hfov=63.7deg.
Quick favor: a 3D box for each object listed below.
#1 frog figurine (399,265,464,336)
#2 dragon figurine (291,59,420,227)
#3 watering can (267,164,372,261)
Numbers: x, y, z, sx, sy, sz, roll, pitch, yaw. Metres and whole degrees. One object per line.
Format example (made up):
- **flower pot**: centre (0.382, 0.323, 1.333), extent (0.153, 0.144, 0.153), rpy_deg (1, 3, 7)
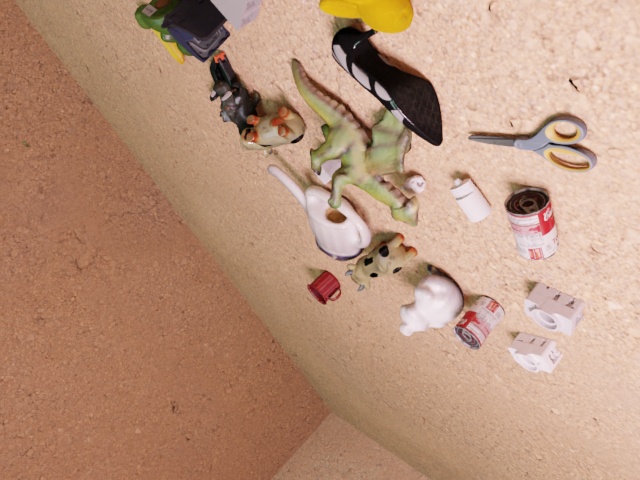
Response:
- **frog figurine**: centre (0.253, 0.158, 1.196), extent (0.124, 0.161, 0.134), rpy_deg (26, 149, 41)
- **dragon figurine**: centre (0.086, -0.203, 1.019), extent (0.241, 0.124, 0.408), rpy_deg (-15, 102, 46)
- **watering can**: centre (0.004, -0.069, 1.363), extent (0.351, 0.105, 0.219), rpy_deg (34, 156, 32)
